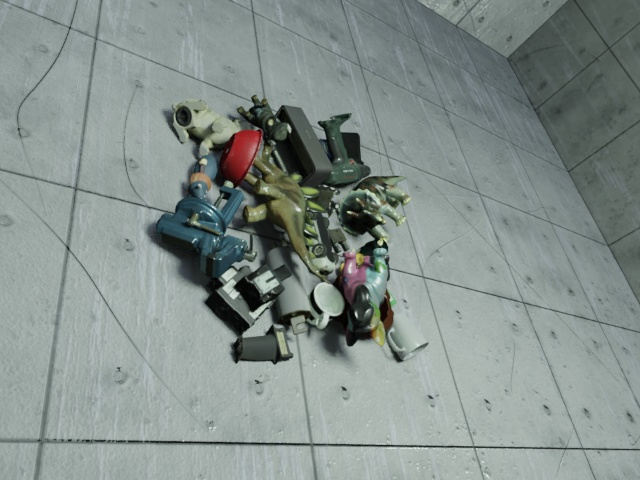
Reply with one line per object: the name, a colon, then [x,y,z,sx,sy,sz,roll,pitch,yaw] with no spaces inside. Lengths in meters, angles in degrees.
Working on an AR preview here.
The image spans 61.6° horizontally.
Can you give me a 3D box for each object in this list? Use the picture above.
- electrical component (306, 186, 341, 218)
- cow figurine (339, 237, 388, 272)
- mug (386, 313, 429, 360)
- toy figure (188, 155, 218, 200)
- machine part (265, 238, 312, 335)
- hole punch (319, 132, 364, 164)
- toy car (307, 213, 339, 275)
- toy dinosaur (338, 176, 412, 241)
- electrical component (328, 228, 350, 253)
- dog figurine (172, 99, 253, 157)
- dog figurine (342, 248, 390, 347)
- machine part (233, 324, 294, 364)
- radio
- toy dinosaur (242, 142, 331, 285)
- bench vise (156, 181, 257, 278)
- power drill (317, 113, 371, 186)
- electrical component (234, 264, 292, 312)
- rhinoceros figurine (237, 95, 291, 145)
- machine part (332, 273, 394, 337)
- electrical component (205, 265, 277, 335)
electrical component: [0.011,-0.107,1.499,0.102,0.078,0.045,7,29,-45]
cow figurine: [0.123,0.047,1.434,0.068,0.098,0.167,44,34,16]
mug: [0.206,0.245,1.371,0.109,0.080,0.107,-8,53,-40]
toy figure: [-0.279,-0.142,1.273,0.064,0.058,0.154,51,30,-32]
machine part: [-0.075,0.103,1.235,0.079,0.079,0.243,9,53,-37]
hole punch: [0.063,-0.273,1.681,0.142,0.092,0.115,-8,94,-47]
toy car: [-0.003,-0.004,1.399,0.073,0.056,0.202,34,35,-50]
toy dinosaur: [0.165,-0.125,1.617,0.192,0.131,0.405,37,34,-13]
electrical component: [0.043,-0.009,1.476,0.063,0.021,0.094,-13,66,-47]
dog figurine: [-0.274,-0.301,1.398,0.172,0.121,0.190,52,25,2]
dog figurine: [0.106,0.136,1.238,0.191,0.109,0.219,52,38,-73]
machine part: [-0.120,0.221,1.128,0.139,0.039,0.084,2,65,-43]
radio: [-0.066,-0.247,1.493,0.073,0.131,0.230,-5,62,-43]
toy dinosaur: [-0.082,-0.083,1.298,0.198,0.105,0.472,13,42,-28]
bench vise: [-0.220,-0.040,1.161,0.224,0.128,0.241,11,46,12]
power drill: [0.067,-0.263,1.581,0.232,0.086,0.207,-28,118,-47]
electrical component: [-0.115,0.091,1.142,0.075,0.048,0.119,51,39,3]
rhinoceros figurine: [-0.150,-0.318,1.445,0.191,0.073,0.112,42,-11,49]
machine part: [0.102,0.159,1.338,0.179,0.056,0.179,21,46,-24]
electrical component: [-0.175,0.120,1.148,0.134,0.058,0.115,47,37,1]
